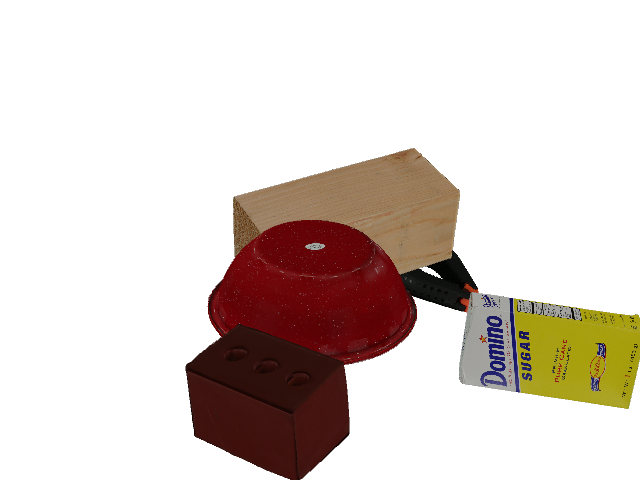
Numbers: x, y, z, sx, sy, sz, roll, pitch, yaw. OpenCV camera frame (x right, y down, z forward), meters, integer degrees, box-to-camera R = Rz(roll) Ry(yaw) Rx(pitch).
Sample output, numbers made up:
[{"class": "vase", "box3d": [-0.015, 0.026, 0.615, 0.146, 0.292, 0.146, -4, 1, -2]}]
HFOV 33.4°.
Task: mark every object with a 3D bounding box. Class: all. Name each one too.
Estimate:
[{"class": "sugar box", "box3d": [0.236, 0.114, 1.102, 0.176, 0.093, 0.048, 6, 21, 4]}, {"class": "wood block", "box3d": [0.025, -0.011, 1.067, 0.205, 0.090, 0.091, -17, 41, -22]}, {"class": "bowl", "box3d": [-0.005, 0.029, 0.810, 0.162, 0.055, 0.162, 2, 28, -1]}, {"class": "foam brick", "box3d": [-0.030, 0.091, 0.607, 0.078, 0.051, 0.052, 16, 34, 30]}, {"class": "clamp", "box3d": [0.088, 0.016, 1.244, 0.164, 0.036, 0.210, -22, 52, -39]}]
